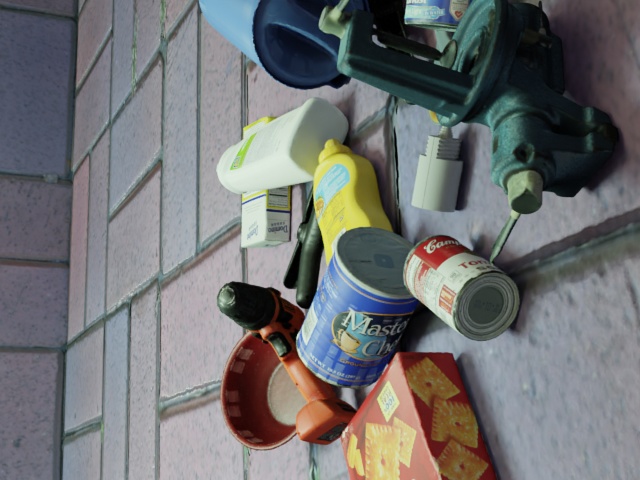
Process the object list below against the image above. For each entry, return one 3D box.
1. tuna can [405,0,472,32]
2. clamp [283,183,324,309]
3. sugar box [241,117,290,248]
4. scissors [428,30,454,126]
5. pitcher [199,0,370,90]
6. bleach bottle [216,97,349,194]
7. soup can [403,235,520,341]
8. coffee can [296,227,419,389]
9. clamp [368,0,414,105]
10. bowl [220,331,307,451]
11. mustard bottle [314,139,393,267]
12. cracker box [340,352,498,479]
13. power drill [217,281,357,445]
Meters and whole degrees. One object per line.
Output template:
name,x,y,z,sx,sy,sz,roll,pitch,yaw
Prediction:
tuna can,0.123,-0.216,1.008,0.086,0.086,0.034,-154,69,-66
clamp,-0.009,0.002,1.323,0.120,0.039,0.171,-126,47,-65
sugar box,-0.075,-0.080,1.504,0.093,0.048,0.176,167,103,-65
scissors,0.121,-0.200,1.099,0.096,0.016,0.202,117,149,-42
pitcher,-0.057,-0.268,1.190,0.243,0.144,0.149,-138,54,-58
bleach bottle,-0.066,-0.114,1.390,0.251,0.068,0.102,-7,51,60
soup can,0.127,0.043,0.971,0.102,0.068,0.068,-139,56,-62
coffee can,0.044,0.071,1.119,0.103,0.102,0.140,-110,33,-45
clamp,0.074,-0.239,1.143,0.210,0.036,0.164,-98,-7,-71
bowl,-0.049,0.184,1.331,0.162,0.055,0.162,-15,66,36
mustard bottle,0.032,-0.041,1.224,0.096,0.058,0.191,-55,37,42
cracker box,0.095,0.238,1.006,0.164,0.072,0.214,118,147,-44
power drill,-0.034,0.134,1.191,0.057,0.184,0.188,-35,66,12
